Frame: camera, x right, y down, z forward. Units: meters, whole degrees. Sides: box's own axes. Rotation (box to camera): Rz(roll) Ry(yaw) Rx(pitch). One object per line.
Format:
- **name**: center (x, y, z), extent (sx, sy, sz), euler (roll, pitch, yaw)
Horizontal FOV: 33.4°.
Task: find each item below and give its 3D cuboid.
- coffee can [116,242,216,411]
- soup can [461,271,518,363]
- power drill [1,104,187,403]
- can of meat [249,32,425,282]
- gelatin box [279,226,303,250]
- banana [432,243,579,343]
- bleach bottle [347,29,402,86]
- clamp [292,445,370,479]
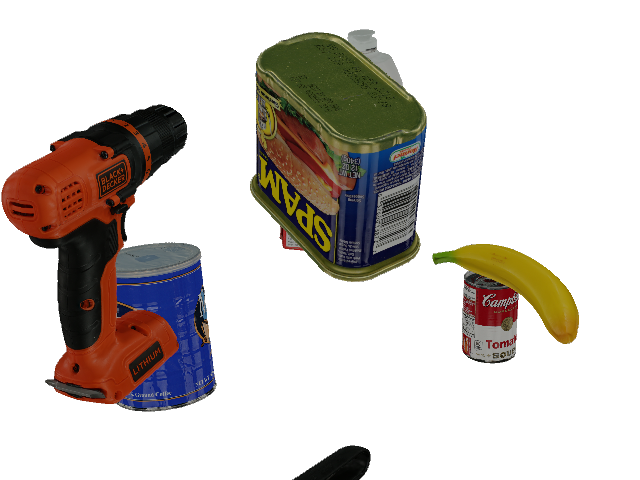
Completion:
- **coffee can**: center (-0.160, 0.082, 1.045), extent (0.103, 0.140, 0.103), euler (-5, 14, 1)
- **soup can**: center (0.209, 0.092, 1.319), extent (0.068, 0.102, 0.068), euler (-1, 19, 0)
- **power drill**: center (-0.147, 0.007, 0.768), extent (0.057, 0.188, 0.184), euler (8, 26, 25)
- **can of meat**: center (0.008, -0.044, 0.535), extent (0.057, 0.084, 0.102), euler (-22, 47, -25)
- **gelatin box**: center (0.016, -0.017, 0.880), extent (0.089, 0.030, 0.073), euler (5, 23, 7)
- **banana**: center (0.197, 0.045, 1.055), extent (0.069, 0.037, 0.198), euler (-33, 36, -19)
- **bleach bottle**: center (0.044, -0.106, 1.184), extent (0.102, 0.251, 0.068), euler (-10, 24, -13)
- **clamp**: center (-0.052, 0.187, 0.638), extent (0.210, 0.036, 0.164), euler (-4, 29, 1)
